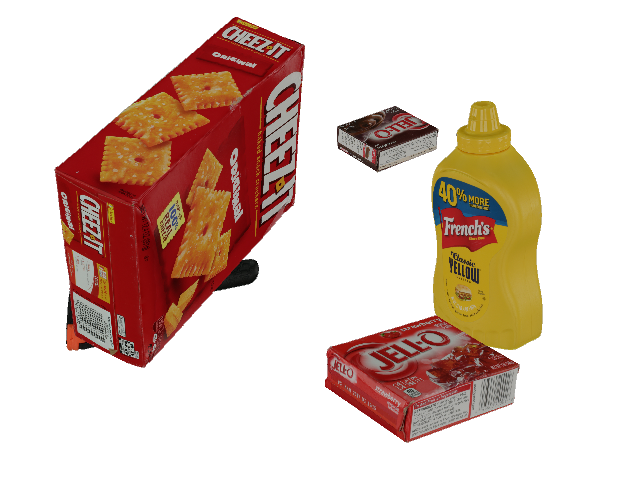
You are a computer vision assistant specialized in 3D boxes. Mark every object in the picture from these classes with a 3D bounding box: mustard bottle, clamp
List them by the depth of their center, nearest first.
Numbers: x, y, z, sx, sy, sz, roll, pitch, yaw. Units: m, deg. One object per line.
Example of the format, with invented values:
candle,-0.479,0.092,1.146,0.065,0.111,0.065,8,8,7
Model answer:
mustard bottle,0.129,-0.015,0.838,0.058,0.192,0.096,-20,28,-32
clamp,-0.182,0.037,1.029,0.165,0.036,0.209,26,36,23

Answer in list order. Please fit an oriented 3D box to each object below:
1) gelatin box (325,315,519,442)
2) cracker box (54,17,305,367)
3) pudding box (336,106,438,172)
gelatin box,0.059,0.078,0.622,0.089,0.030,0.073,-12,27,-35
cracker box,-0.093,-0.036,0.772,0.072,0.164,0.213,25,47,18
pudding box,0.092,-0.142,1.477,0.113,0.039,0.090,-25,40,-30
